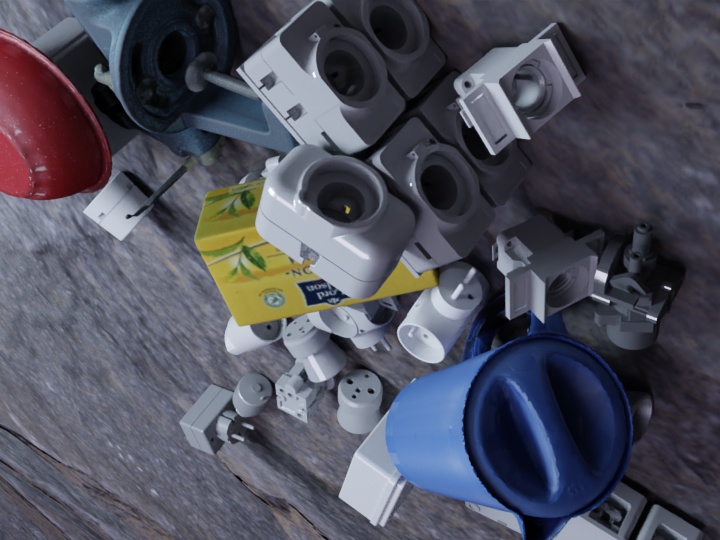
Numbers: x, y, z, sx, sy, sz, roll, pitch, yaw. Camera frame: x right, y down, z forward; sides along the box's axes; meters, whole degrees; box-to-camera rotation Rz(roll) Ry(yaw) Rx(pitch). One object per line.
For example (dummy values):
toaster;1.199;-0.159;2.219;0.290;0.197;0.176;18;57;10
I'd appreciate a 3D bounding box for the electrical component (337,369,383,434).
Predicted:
electrical component;0.000;0.132;1.081;0.045;0.045;0.055;27;144;18

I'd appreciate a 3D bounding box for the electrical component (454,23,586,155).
electrical component;0.096;-0.114;0.675;0.042;0.081;0.064;56;166;-24

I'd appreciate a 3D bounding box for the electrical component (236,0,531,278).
electrical component;0.024;-0.102;0.724;0.186;0.105;0.060;49;146;-14

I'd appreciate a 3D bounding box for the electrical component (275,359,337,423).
electrical component;-0.055;0.118;1.107;0.048;0.055;0.066;25;144;20

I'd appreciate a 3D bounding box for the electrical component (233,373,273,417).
electrical component;-0.125;0.147;1.224;0.040;0.040;0.078;36;147;4

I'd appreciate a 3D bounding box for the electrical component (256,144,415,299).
electrical component;-0.016;-0.034;0.694;0.095;0.053;0.059;34;147;7

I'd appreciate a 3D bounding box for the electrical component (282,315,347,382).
electrical component;-0.045;0.076;1.058;0.045;0.045;0.055;-5;127;47

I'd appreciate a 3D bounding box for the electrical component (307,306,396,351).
electrical component;0.001;0.045;0.976;0.077;0.044;0.079;-7;126;48

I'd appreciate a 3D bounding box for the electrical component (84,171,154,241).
electrical component;-0.239;-0.063;1.073;0.047;0.055;0.055;42;147;-12

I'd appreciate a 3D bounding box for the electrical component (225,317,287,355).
electrical component;-0.113;0.061;1.107;0.043;0.043;0.081;47;147;-12

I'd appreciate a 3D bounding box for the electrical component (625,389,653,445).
electrical component;0.197;0.110;0.870;0.065;0.044;0.044;18;142;36

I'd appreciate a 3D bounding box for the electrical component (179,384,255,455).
electrical component;-0.160;0.183;1.276;0.077;0.065;0.047;16;140;31

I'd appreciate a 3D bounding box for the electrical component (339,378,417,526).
electrical component;0.037;0.177;1.042;0.056;0.108;0.108;34;147;12

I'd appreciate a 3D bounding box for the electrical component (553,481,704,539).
electrical component;0.233;0.269;1.005;0.105;0.060;0.186;31;146;13

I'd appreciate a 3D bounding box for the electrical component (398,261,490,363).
electrical component;0.072;0.024;0.853;0.044;0.077;0.079;36;147;5

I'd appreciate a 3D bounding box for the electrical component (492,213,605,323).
electrical component;0.131;-0.004;0.768;0.063;0.081;0.042;50;158;41

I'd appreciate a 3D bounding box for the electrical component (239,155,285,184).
electrical component;-0.071;-0.065;0.916;0.055;0.048;0.066;-9;124;40

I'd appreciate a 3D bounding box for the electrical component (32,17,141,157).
electrical component;-0.250;-0.146;0.933;0.056;0.108;0.108;15;140;36

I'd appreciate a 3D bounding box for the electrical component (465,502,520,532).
electrical component;0.147;0.204;1.021;0.100;0.048;0.099;22;143;24

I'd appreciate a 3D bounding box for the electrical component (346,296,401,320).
electrical component;0.000;0.000;0.905;0.081;0.063;0.042;19;155;28
